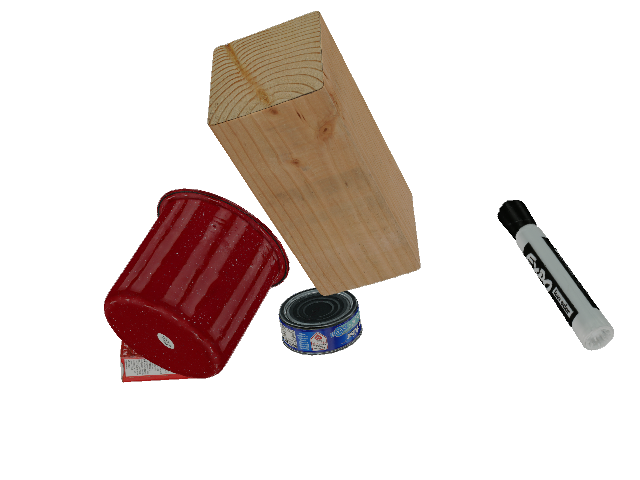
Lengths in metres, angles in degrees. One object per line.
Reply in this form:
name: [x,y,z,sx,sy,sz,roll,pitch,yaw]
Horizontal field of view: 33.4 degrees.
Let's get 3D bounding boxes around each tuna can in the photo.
tuna can: [0.000,0.083,1.118,0.086,0.034,0.086,-7,27,3]

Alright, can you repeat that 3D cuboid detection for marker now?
marker: [0.135,0.016,0.627,0.020,0.020,0.121,0,39,-21]

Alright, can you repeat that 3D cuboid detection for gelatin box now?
gelatin box: [-0.134,0.084,0.922,0.073,0.030,0.089,-2,29,-6]

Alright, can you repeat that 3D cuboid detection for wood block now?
wood block: [0.000,-0.060,0.828,0.090,0.091,0.206,-16,-44,16]

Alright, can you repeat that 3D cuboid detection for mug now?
mug: [-0.085,0.032,0.657,0.093,0.081,0.117,43,-34,-22]
